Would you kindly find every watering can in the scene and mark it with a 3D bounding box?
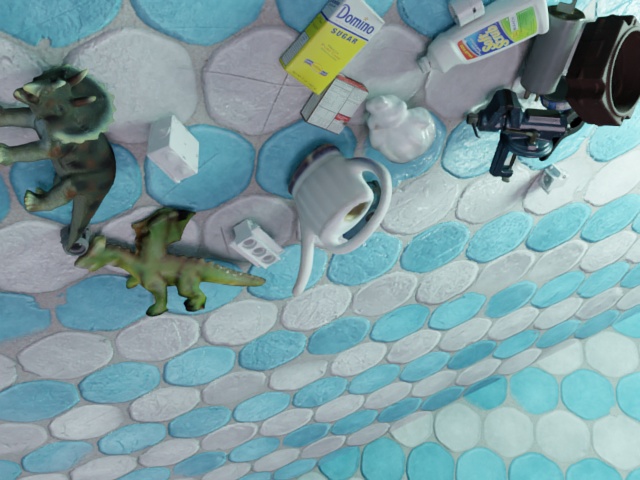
[{"bbox_3d":[0.003,-0.055,1.103,0.343,0.228,0.104,-46,153,24],"label":"watering can"}]

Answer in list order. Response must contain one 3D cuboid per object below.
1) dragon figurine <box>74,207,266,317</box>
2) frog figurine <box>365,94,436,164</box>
[{"bbox_3d":[-0.317,0.037,1.145,0.411,0.125,0.237,-8,130,-20],"label":"dragon figurine"},{"bbox_3d":[0.164,-0.235,1.064,0.137,0.125,0.157,-14,156,19],"label":"frog figurine"}]
